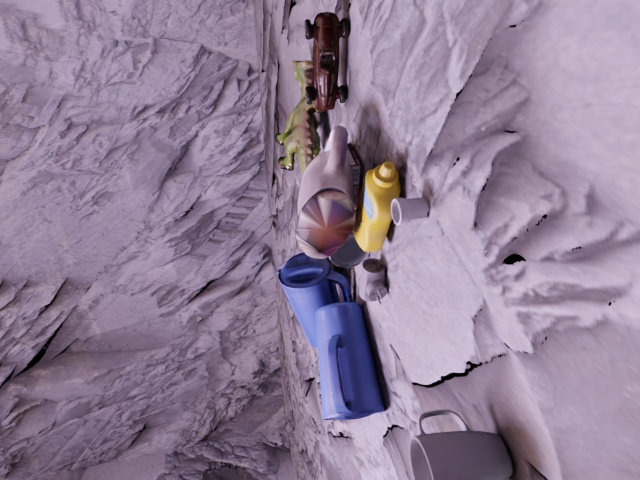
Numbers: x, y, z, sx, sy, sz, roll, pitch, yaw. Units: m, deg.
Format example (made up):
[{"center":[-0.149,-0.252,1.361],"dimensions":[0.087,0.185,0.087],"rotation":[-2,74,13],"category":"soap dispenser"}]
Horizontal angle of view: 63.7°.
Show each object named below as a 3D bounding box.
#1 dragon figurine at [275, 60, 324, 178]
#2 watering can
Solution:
[{"center":[-0.026,-0.292,1.275],"dimensions":[0.122,0.420,0.237],"rotation":[0,-37,-18],"category":"dragon figurine"},{"center":[0.003,-0.051,1.008],"dimensions":[0.104,0.339,0.230],"rotation":[11,39,-6],"category":"watering can"}]
